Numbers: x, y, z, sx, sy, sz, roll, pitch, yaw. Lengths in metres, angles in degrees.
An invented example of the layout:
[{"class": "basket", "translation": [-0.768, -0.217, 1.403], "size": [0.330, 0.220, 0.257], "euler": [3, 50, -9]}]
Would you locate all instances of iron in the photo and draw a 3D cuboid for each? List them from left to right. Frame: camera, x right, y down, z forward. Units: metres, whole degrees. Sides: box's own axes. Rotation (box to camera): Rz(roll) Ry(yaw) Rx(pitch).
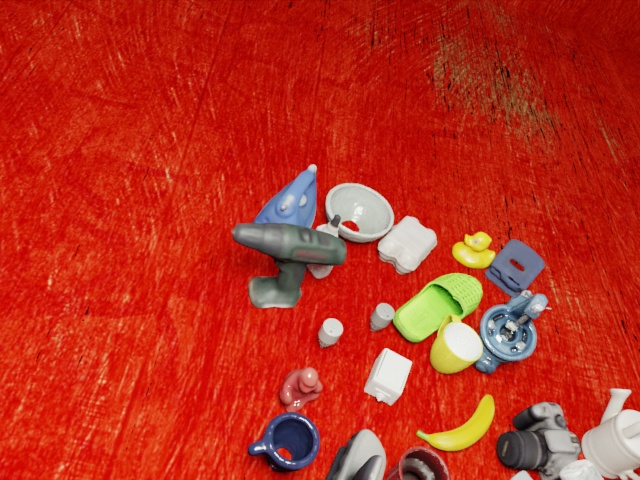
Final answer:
[{"class": "iron", "translation": [-0.053, -0.096, 1.280], "size": [0.118, 0.141, 0.258], "euler": [27, 47, 1]}]

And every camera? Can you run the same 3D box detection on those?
[{"class": "camera", "translation": [0.411, 0.381, 1.090], "size": [0.137, 0.100, 0.143], "euler": [8, 49, -16]}]

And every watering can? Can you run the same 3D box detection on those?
[{"class": "watering can", "translation": [0.604, 0.375, 1.110], "size": [0.101, 0.194, 0.172], "euler": [-13, 57, -30]}]

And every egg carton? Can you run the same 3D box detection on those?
[{"class": "egg carton", "translation": [0.205, 0.010, 1.344], "size": [0.107, 0.069, 0.151], "euler": [37, 48, 11]}]

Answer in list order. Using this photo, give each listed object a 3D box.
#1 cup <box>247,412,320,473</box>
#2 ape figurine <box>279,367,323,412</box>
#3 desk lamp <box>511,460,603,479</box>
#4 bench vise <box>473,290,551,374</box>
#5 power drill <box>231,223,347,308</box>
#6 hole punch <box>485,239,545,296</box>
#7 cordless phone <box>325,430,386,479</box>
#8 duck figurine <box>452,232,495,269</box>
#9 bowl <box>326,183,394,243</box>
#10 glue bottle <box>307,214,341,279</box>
[{"class": "cup", "translation": [-0.067, 0.344, 0.933], "size": [0.118, 0.095, 0.091], "euler": [-4, 53, -25]}, {"class": "ape figurine", "translation": [-0.030, 0.259, 1.021], "size": [0.078, 0.092, 0.076], "euler": [8, 49, -15]}, {"class": "desk lamp", "translation": [0.421, 0.465, 0.946], "size": [0.118, 0.213, 0.203], "euler": [-20, 61, -34]}, {"class": "bench vise", "translation": [0.405, 0.156, 1.198], "size": [0.121, 0.219, 0.207], "euler": [23, 47, -1]}, {"class": "power drill", "translation": [-0.072, 0.046, 1.105], "size": [0.230, 0.208, 0.075], "euler": [1, 51, -21]}, {"class": "hole punch", "translation": [0.473, 0.069, 1.387], "size": [0.108, 0.091, 0.101], "euler": [40, 48, 14]}, {"class": "cordless phone", "translation": [0.077, 0.364, 0.911], "size": [0.094, 0.185, 0.148], "euler": [26, 47, 1]}, {"class": "duck figurine", "translation": [0.386, 0.018, 1.399], "size": [0.104, 0.086, 0.077], "euler": [18, 47, -7]}, {"class": "bowl", "translation": [0.084, -0.051, 1.343], "size": [0.168, 0.074, 0.167], "euler": [11, 48, -13]}, {"class": "glue bottle", "translation": [0.011, 0.004, 1.199], "size": [0.037, 0.173, 0.078], "euler": [-21, 61, -34]}]
